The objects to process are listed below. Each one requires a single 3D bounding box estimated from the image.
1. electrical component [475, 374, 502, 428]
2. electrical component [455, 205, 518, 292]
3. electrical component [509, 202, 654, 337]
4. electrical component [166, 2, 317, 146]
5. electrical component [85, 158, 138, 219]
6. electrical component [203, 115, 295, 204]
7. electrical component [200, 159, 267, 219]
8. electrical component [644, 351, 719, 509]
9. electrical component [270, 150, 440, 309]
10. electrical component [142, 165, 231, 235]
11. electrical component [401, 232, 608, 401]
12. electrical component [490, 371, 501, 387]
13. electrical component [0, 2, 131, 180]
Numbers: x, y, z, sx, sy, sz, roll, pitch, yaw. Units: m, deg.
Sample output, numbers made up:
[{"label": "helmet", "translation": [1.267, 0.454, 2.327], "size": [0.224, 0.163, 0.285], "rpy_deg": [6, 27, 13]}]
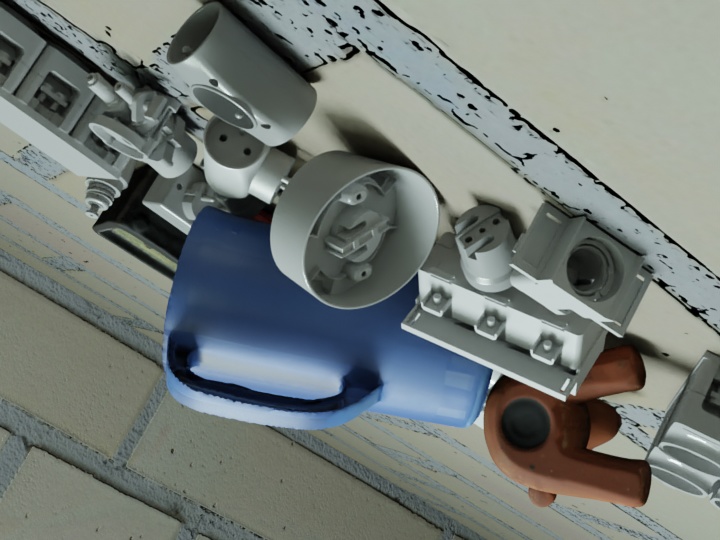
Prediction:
[{"label": "electrical component", "translation": [0.156, 0.133, 1.026], "size": [0.109, 0.056, 0.109], "rpy_deg": [34, 166, -20]}, {"label": "electrical component", "translation": [0.080, -0.014, 0.668], "size": [0.040, 0.040, 0.046], "rpy_deg": [22, 160, 28]}, {"label": "electrical component", "translation": [0.123, 0.001, 0.626], "size": [0.081, 0.042, 0.064], "rpy_deg": [33, 170, -13]}, {"label": "electrical component", "translation": [-0.076, -0.111, 0.616], "size": [0.077, 0.044, 0.079], "rpy_deg": [38, 165, -35]}, {"label": "electrical component", "translation": [-0.233, -0.084, 0.990], "size": [0.040, 0.078, 0.040], "rpy_deg": [14, 158, 6]}, {"label": "electrical component", "translation": [-0.072, -0.072, 0.752], "size": [0.079, 0.044, 0.077], "rpy_deg": [29, 167, -1]}, {"label": "electrical component", "translation": [-0.103, -0.069, 0.853], "size": [0.035, 0.035, 0.061], "rpy_deg": [15, 159, 47]}, {"label": "electrical component", "translation": [0.269, 0.129, 0.765], "size": [0.105, 0.060, 0.186], "rpy_deg": [25, 167, 15]}, {"label": "electrical component", "translation": [-0.005, -0.026, 0.681], "size": [0.064, 0.099, 0.099], "rpy_deg": [27, 168, 36]}, {"label": "electrical component", "translation": [-0.139, -0.059, 0.940], "size": [0.066, 0.047, 0.077], "rpy_deg": [38, 165, -33]}, {"label": "electrical component", "translation": [0.099, 0.025, 0.715], "size": [0.121, 0.078, 0.063], "rpy_deg": [23, 144, 24]}, {"label": "electrical component", "translation": [0.087, 0.066, 0.944], "size": [0.081, 0.043, 0.043], "rpy_deg": [30, 167, -1]}, {"label": "electrical component", "translation": [-0.246, -0.138, 0.831], "size": [0.150, 0.061, 0.089], "rpy_deg": [37, 165, -33]}]
